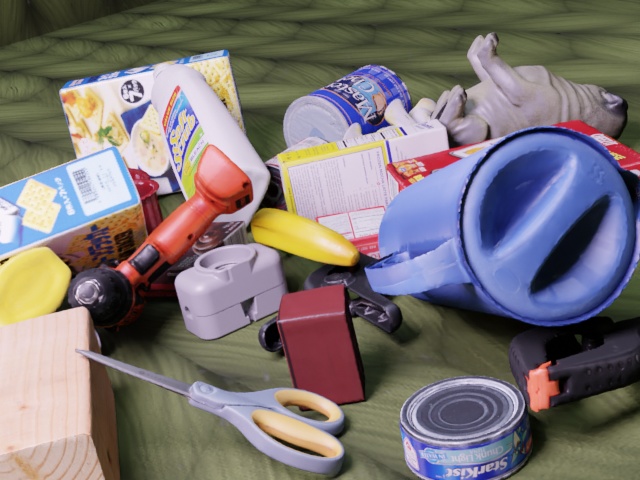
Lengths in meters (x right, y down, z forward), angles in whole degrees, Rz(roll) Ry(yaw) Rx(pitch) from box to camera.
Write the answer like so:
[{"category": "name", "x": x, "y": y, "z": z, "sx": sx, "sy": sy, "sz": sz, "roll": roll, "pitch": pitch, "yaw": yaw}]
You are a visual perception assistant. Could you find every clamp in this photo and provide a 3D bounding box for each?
[{"category": "clamp", "x": 0.186, "y": 0.071, "z": 0.760, "sx": 0.165, "sy": 0.036, "sz": 0.209, "roll": 4, "pitch": 15, "yaw": 40}, {"category": "clamp", "x": 0.009, "y": 0.052, "z": 0.930, "sx": 0.120, "sy": 0.039, "sz": 0.171, "roll": -7, "pitch": 15, "yaw": 4}]

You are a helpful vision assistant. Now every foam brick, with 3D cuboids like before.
[{"category": "foam brick", "x": 0.002, "y": 0.080, "z": 0.808, "sx": 0.051, "sy": 0.078, "sz": 0.053, "roll": -11, "pitch": 21, "yaw": 6}]

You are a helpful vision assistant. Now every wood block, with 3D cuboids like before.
[{"category": "wood block", "x": -0.195, "y": 0.135, "z": 0.757, "sx": 0.090, "sy": 0.091, "sz": 0.206, "roll": -15, "pitch": 21, "yaw": -8}]

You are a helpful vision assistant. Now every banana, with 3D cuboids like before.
[{"category": "banana", "x": -0.024, "y": -0.005, "z": 0.997, "sx": 0.069, "sy": 0.037, "sz": 0.198, "roll": 20, "pitch": -2, "yaw": -19}]

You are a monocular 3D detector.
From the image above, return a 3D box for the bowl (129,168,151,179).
[{"category": "bowl", "x": -0.274, "y": -0.032, "z": 1.265, "sx": 0.162, "sy": 0.055, "sz": 0.162, "roll": -10, "pitch": 21, "yaw": 4}]

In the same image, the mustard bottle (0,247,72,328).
[{"category": "mustard bottle", "x": -0.296, "y": 0.079, "z": 0.926, "sx": 0.192, "sy": 0.058, "sz": 0.096, "roll": -33, "pitch": 16, "yaw": 39}]

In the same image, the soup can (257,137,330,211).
[{"category": "soup can", "x": -0.027, "y": -0.071, "z": 1.217, "sx": 0.069, "sy": 0.068, "sz": 0.102, "roll": 3, "pitch": 25, "yaw": 33}]

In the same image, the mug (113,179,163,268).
[{"category": "mug", "x": -0.216, "y": -0.007, "z": 1.136, "sx": 0.093, "sy": 0.081, "sz": 0.117, "roll": 10, "pitch": 30, "yaw": 43}]

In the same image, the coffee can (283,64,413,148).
[{"category": "coffee can", "x": 0.036, "y": -0.151, "z": 1.337, "sx": 0.103, "sy": 0.103, "sz": 0.140, "roll": 6, "pitch": 27, "yaw": 38}]

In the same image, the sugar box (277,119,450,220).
[{"category": "sugar box", "x": 0.050, "y": -0.062, "z": 1.120, "sx": 0.176, "sy": 0.093, "sz": 0.048, "roll": -13, "pitch": 21, "yaw": -5}]

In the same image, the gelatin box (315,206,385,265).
[{"category": "gelatin box", "x": 0.035, "y": -0.002, "z": 1.064, "sx": 0.073, "sy": 0.030, "sz": 0.089, "roll": -10, "pitch": 21, "yaw": 0}]

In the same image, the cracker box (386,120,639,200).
[{"category": "cracker box", "x": 0.188, "y": -0.045, "z": 1.034, "sx": 0.213, "sy": 0.072, "sz": 0.164, "roll": -13, "pitch": 22, "yaw": -6}]

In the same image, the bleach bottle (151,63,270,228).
[{"category": "bleach bottle", "x": -0.142, "y": -0.118, "z": 1.220, "sx": 0.067, "sy": 0.103, "sz": 0.251, "roll": 9, "pitch": 34, "yaw": -38}]

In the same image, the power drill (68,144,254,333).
[{"category": "power drill", "x": -0.141, "y": 0.002, "z": 0.940, "sx": 0.187, "sy": 0.057, "sz": 0.184, "roll": -45, "pitch": -1, "yaw": -6}]

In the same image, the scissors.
[{"category": "scissors", "x": -0.067, "y": 0.108, "z": 0.758, "sx": 0.202, "sy": 0.016, "sz": 0.096, "roll": 25, "pitch": 21, "yaw": 18}]

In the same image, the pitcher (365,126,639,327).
[{"category": "pitcher", "x": 0.117, "y": -0.001, "z": 0.811, "sx": 0.149, "sy": 0.145, "sz": 0.243, "roll": 24, "pitch": -8, "yaw": -11}]

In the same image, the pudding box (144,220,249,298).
[{"category": "pudding box", "x": -0.136, "y": 0.019, "z": 1.086, "sx": 0.090, "sy": 0.039, "sz": 0.113, "roll": -1, "pitch": 23, "yaw": 29}]

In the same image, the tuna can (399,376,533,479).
[{"category": "tuna can", "x": 0.096, "y": 0.125, "z": 0.706, "sx": 0.086, "sy": 0.034, "sz": 0.086, "roll": -10, "pitch": 22, "yaw": 4}]
